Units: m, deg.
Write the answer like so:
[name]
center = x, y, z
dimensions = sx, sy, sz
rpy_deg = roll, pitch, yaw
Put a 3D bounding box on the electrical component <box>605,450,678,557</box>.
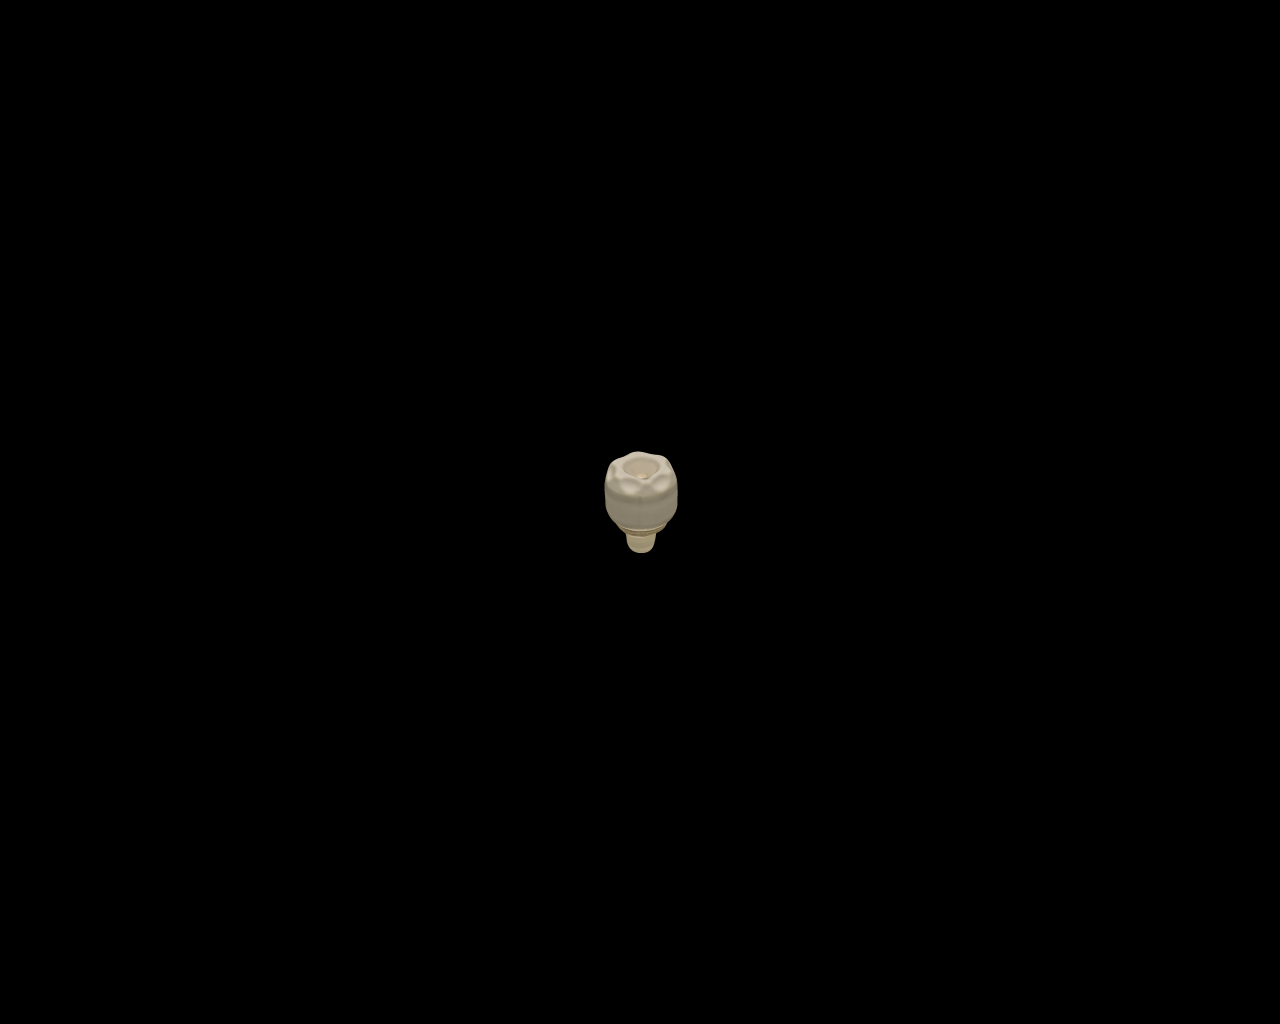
[electrical component]
center = 0.001, -0.003, 0.650
dimensions = 0.043, 0.062, 0.043
rpy_deg = 0, 34, 0
